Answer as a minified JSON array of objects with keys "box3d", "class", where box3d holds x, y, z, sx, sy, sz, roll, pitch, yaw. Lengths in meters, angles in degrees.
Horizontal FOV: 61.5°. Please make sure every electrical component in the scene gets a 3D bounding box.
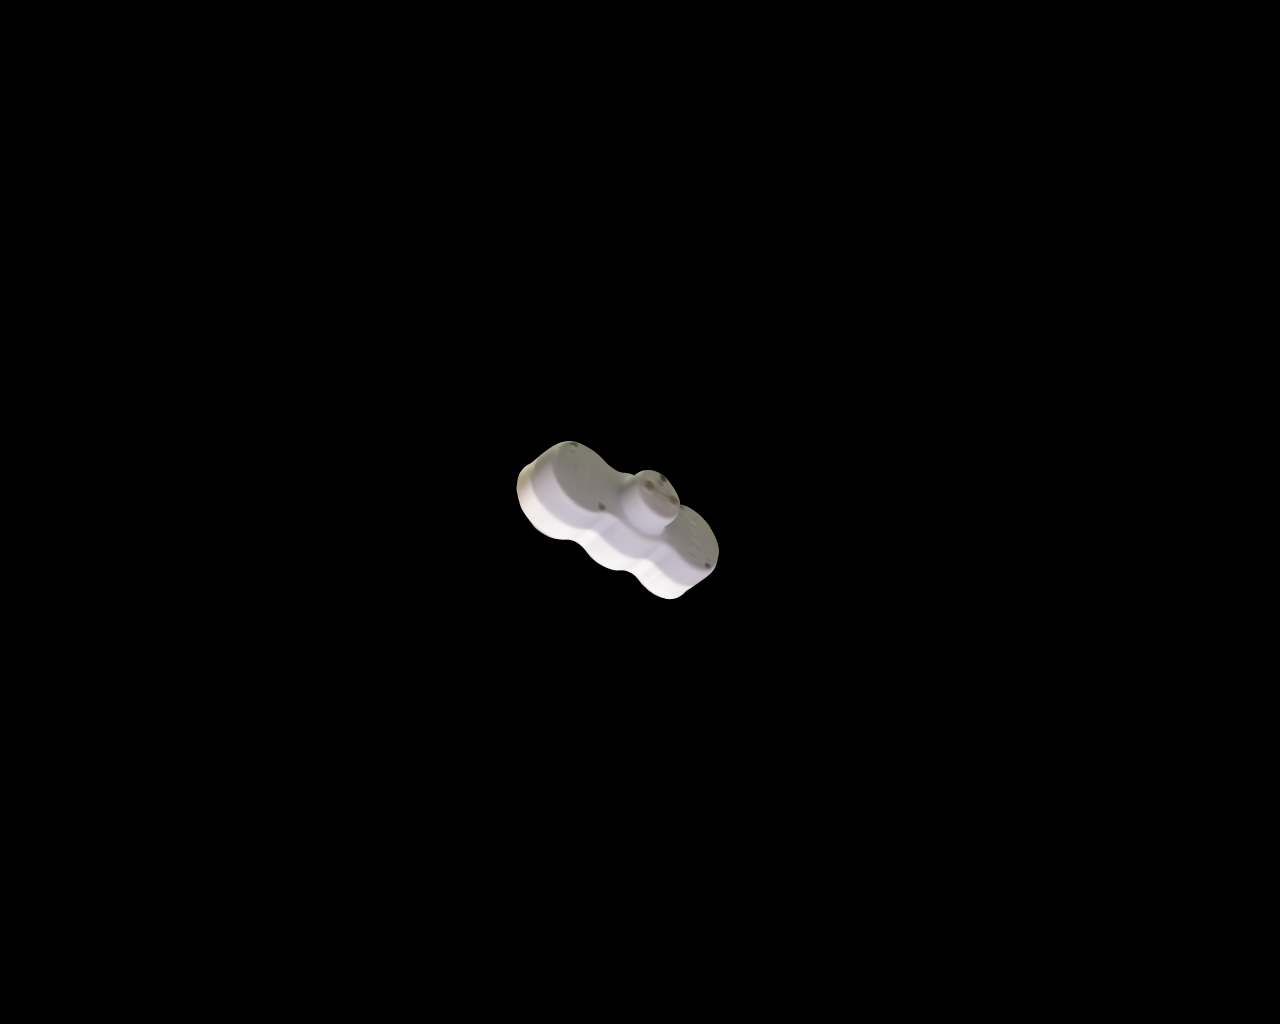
[{"box3d":[0.001,-0.003,0.650,0.138,0.052,0.073,31,-50,-30],"class":"electrical component"}]
